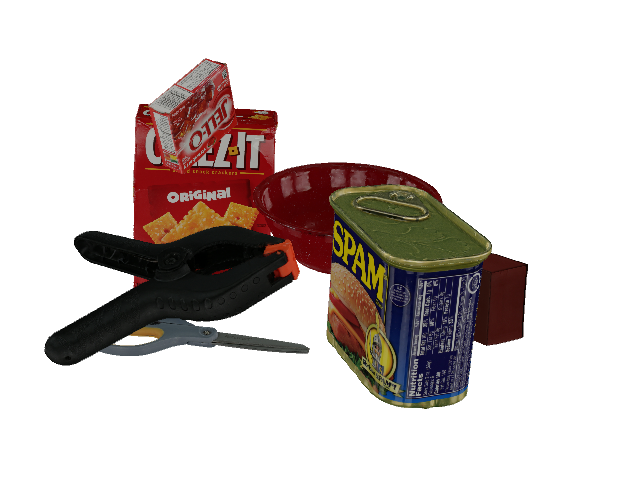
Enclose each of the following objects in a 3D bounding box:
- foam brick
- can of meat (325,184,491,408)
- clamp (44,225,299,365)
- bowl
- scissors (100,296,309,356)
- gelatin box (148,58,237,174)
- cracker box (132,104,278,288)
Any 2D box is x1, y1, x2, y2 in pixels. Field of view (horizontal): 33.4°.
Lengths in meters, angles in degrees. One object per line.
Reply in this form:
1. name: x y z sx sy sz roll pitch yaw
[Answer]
1. foam brick: 0.166 0.057 1.051 0.051 0.078 0.053 -11 19 -35
2. can of meat: 0.041 0.027 0.553 0.057 0.084 0.102 -6 24 -20
3. clamp: -0.102 0.033 0.712 0.172 0.120 0.039 -6 -44 17
4. bowl: 0.022 -0.014 0.914 0.162 0.055 0.162 1 24 -1
5. scissors: -0.116 0.080 1.011 0.201 0.016 0.096 -1 33 -9
6. gelatin box: -0.119 -0.119 1.015 0.030 0.073 0.089 23 52 27
7. cracker box: -0.138 -0.047 1.265 0.164 0.214 0.072 2 22 -6
